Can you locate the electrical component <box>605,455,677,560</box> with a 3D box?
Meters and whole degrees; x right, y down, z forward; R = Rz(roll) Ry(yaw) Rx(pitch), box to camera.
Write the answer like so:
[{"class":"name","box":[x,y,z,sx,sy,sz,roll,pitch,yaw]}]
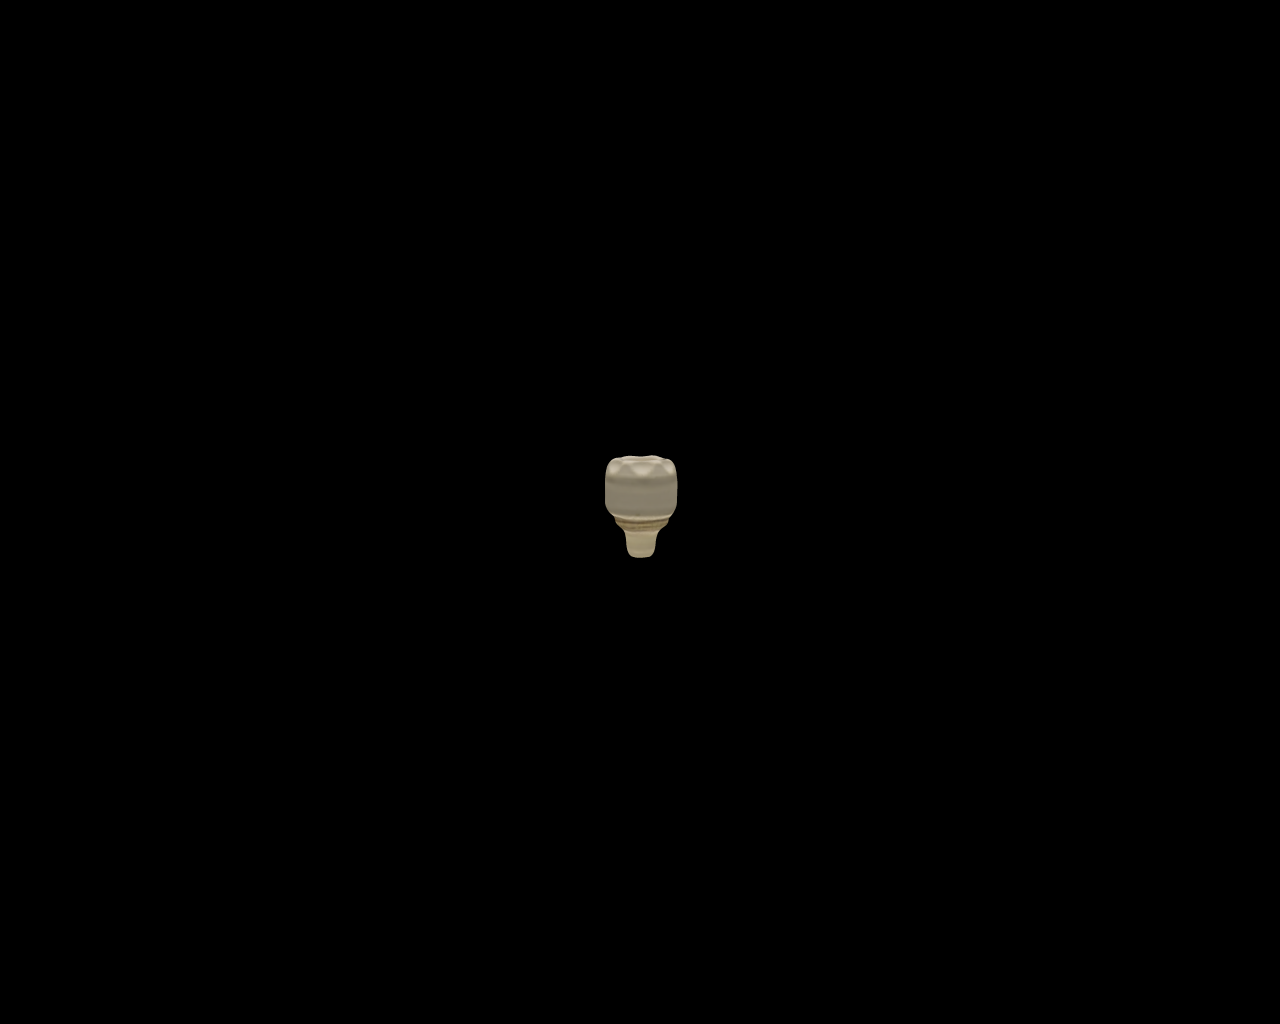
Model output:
[{"class":"electrical component","box":[0.001,-0.003,0.650,0.043,0.062,0.043,0,9,0]}]
